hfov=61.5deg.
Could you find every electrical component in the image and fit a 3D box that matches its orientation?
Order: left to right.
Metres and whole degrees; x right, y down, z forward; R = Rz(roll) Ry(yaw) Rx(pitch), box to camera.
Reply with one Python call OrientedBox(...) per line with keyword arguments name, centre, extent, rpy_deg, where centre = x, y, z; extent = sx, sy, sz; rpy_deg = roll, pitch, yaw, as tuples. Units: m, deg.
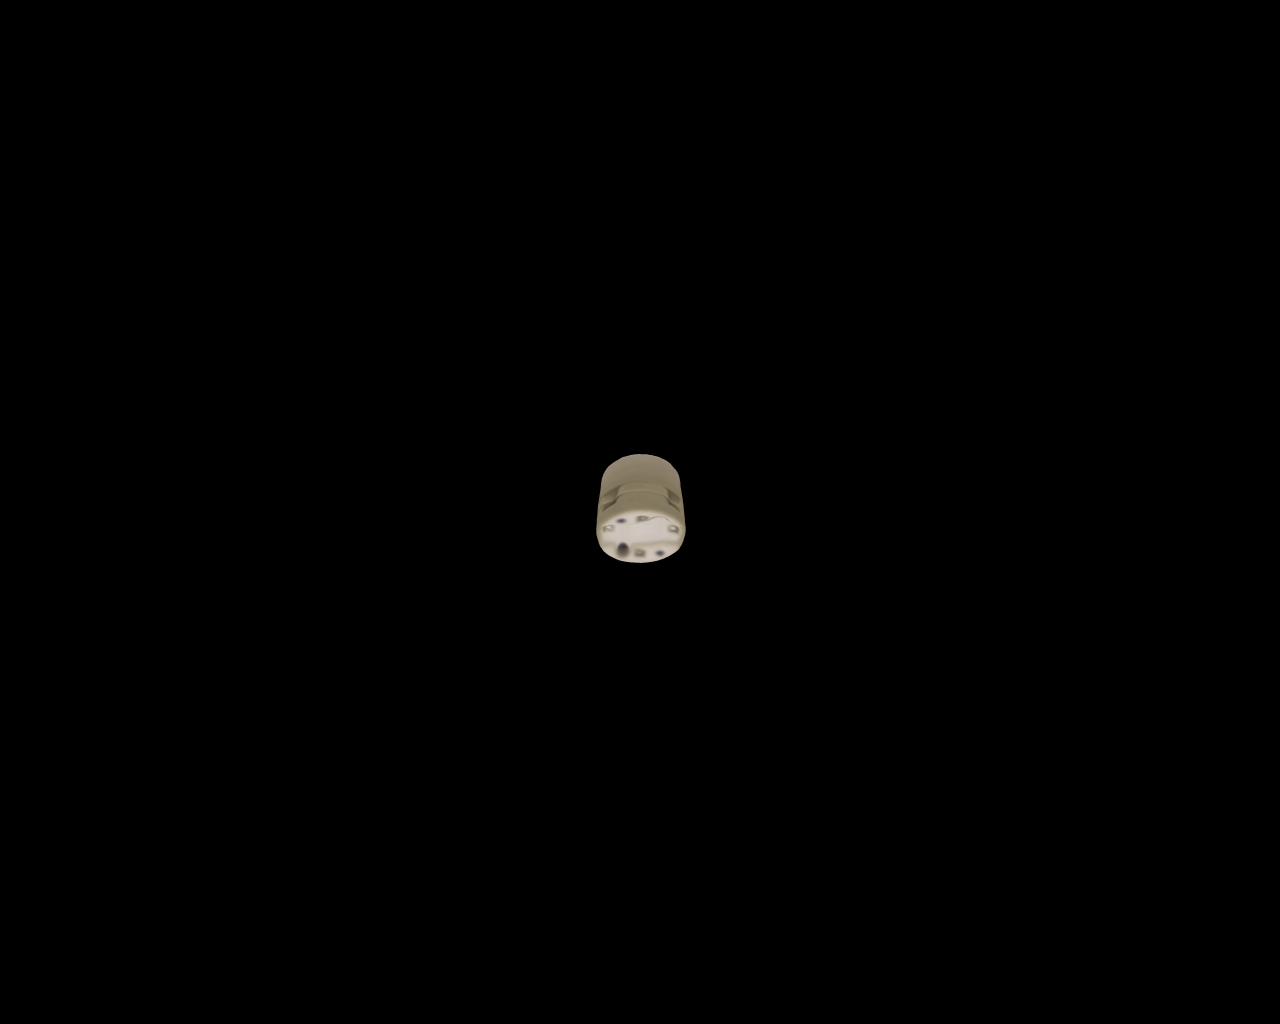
OrientedBox(name="electrical component", centre=(0.001, -0.003, 0.650), extent=(0.055, 0.047, 0.055), rpy_deg=(0, -39, 0))
